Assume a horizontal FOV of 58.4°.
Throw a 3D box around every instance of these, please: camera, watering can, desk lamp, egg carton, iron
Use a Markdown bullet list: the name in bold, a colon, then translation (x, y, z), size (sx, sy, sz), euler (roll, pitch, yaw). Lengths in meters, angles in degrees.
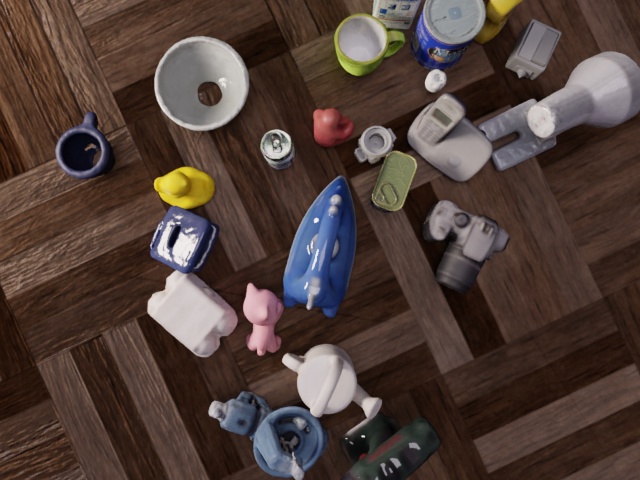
- **camera**: translation (0.246, 0.017, 1.015), size (0.143, 0.101, 0.137), euler (25, 88, 0)
- **watering can**: translation (0.020, 0.239, 0.958), size (0.173, 0.194, 0.101), euler (6, 88, 0)
- **desk lamp**: translation (0.403, -0.211, 0.968), size (0.203, 0.213, 0.118), euler (-27, 88, -1)
- **egg carton**: translation (-0.225, 0.129, 1.021), size (0.150, 0.069, 0.107), euler (40, 88, 1)
- **iron**: translation (0.009, 0.004, 0.992), size (0.118, 0.141, 0.258), euler (13, 88, 0)

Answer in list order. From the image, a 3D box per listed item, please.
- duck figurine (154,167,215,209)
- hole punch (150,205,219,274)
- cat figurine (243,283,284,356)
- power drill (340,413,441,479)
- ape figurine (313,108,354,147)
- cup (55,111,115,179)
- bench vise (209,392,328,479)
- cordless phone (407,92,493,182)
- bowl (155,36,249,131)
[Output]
- **duck figurine**: translation (-0.243, -0.096, 1.020), size (0.104, 0.086, 0.077), euler (1, 88, 0)
- **hole punch**: translation (-0.245, 0.001, 1.014), size (0.101, 0.091, 0.109), euler (23, 88, 0)
- **cat figurine**: translation (-0.100, 0.139, 0.998), size (0.067, 0.117, 0.128), euler (2, 88, 0)
- **power drill**: translation (0.088, 0.367, 0.948), size (0.229, 0.208, 0.075), euler (-36, 88, -2)
- **ape figurine**: translation (0.020, -0.208, 1.024), size (0.078, 0.092, 0.076), euler (43, 88, 1)
- **cup**: translation (-0.402, -0.162, 1.016), size (0.091, 0.095, 0.118), euler (9, 88, 0)
- **bench vise**: translation (-0.088, 0.335, 0.941), size (0.207, 0.219, 0.121), euler (5, 88, 0)
- **cordless phone**: translation (0.233, -0.180, 0.979), size (0.147, 0.185, 0.094), euler (36, 88, 1)
- **bowl**: translation (-0.206, -0.273, 1.032), size (0.167, 0.074, 0.167), euler (0, 88, -1)
